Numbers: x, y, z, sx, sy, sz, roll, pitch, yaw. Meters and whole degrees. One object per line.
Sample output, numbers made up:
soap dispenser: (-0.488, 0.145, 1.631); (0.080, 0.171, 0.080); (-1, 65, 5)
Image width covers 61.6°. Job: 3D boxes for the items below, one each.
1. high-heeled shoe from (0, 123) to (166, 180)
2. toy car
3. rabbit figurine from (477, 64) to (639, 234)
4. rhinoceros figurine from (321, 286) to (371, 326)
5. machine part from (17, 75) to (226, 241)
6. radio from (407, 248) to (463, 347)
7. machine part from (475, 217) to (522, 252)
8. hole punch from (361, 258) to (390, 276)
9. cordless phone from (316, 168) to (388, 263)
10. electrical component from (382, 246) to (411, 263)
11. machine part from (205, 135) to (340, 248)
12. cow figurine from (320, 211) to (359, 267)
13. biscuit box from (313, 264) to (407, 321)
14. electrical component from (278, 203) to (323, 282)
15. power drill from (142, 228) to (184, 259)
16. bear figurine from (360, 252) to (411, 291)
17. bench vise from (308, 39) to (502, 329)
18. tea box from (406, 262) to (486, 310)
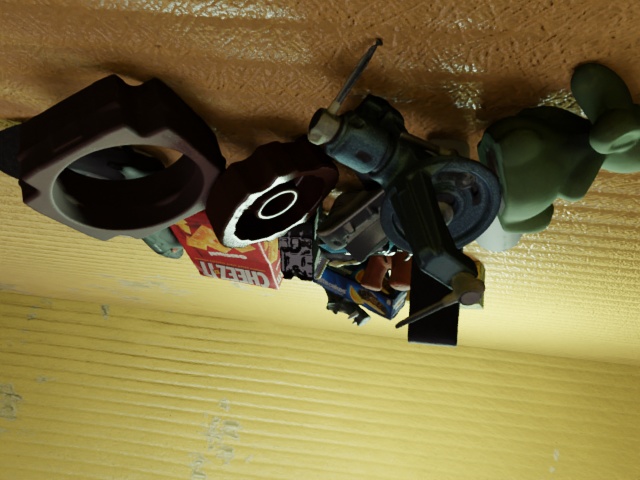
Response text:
high-heeled shoe: (-0.350, -0.113, 0.791); (0.249, 0.086, 0.145); (12, 180, 11)
toy car: (0.065, -0.026, 0.836); (0.109, 0.103, 0.161); (-1, 177, 25)
rabbit figurine: (0.256, -0.100, 0.533); (0.170, 0.121, 0.159); (-14, 154, 7)
rhinoceros figurine: (0.047, 0.108, 1.206); (0.190, 0.112, 0.073); (45, 175, 21)
machine part: (-0.232, -0.091, 0.647); (0.201, 0.087, 0.201); (-25, 152, 12)
radio: (0.178, 0.044, 0.813); (0.073, 0.229, 0.131); (4, 169, 15)
machine part: (0.246, -0.041, 0.753); (0.079, 0.079, 0.243); (1, 164, 21)
hole punch: (0.145, 0.061, 1.181); (0.116, 0.092, 0.142); (35, 176, 19)
cordless phone: (0.040, -0.065, 0.674); (0.146, 0.089, 0.184); (-38, 144, 5)
electrical component: (0.126, -0.002, 0.940); (0.045, 0.078, 0.102); (16, 163, -34)
machine part: (-0.064, -0.059, 0.701); (0.179, 0.056, 0.179); (-30, 161, -11)
cow figurine: (-0.003, -0.003, 0.966); (0.167, 0.098, 0.068); (4, 171, 10)
biscuit box: (0.077, 0.089, 1.111); (0.203, 0.063, 0.059); (23, 132, 28)
electrical component: (-0.029, -0.018, 0.854); (0.058, 0.134, 0.115); (3, -153, 5)
power drill: (-0.276, 0.002, 1.161); (0.207, 0.086, 0.231); (11, 163, 15)
bear figurine: (0.191, 0.056, 1.040); (0.195, 0.132, 0.120); (25, 161, -33)
bench vise: (0.092, -0.042, 0.510); (0.129, 0.241, 0.223); (-39, 125, 25)
tea box: (0.281, 0.102, 1.211); (0.170, 0.098, 0.068); (1, 163, 27)
